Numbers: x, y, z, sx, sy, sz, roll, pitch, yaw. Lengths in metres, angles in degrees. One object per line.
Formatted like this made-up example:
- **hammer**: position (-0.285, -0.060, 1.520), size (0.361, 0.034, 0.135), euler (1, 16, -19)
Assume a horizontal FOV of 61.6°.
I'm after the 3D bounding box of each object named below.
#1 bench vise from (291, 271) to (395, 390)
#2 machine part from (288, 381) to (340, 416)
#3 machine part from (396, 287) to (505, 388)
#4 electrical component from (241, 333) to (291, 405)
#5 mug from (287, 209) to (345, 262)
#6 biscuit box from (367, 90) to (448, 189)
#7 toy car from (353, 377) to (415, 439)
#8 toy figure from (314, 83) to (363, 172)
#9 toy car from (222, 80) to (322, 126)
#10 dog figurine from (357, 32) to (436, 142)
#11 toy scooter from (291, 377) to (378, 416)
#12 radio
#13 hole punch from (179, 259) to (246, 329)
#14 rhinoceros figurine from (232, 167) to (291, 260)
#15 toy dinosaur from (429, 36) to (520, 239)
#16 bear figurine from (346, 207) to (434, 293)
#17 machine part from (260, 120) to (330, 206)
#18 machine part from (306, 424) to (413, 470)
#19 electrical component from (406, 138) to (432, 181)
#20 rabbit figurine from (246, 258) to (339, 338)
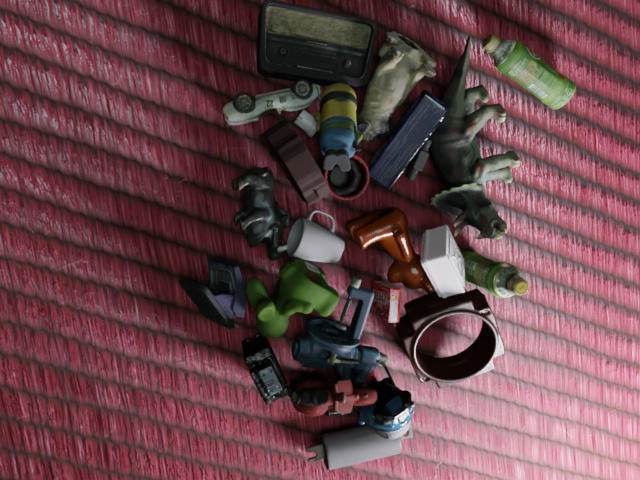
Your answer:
- **bench vise**: position (0.063, 0.193, 1.127), size (0.224, 0.129, 0.240), euler (15, 103, -9)
- **machine part**: position (-0.002, 0.341, 1.177), size (0.139, 0.039, 0.084), euler (18, 99, -15)
- **machine part**: position (0.280, 0.208, 1.158), size (0.201, 0.087, 0.201), euler (-22, 116, 6)
- **electrical component**: position (-0.111, 0.263, 1.094), size (0.058, 0.134, 0.114), euler (-27, 104, -7)
- **mug**: position (-0.002, -0.003, 1.114), size (0.107, 0.081, 0.109), euler (21, 87, -24)
- **biscuit box**: position (0.175, -0.204, 1.095), size (0.063, 0.059, 0.202), euler (34, 111, -10)
- **toy car**: position (0.144, 0.367, 1.143), size (0.109, 0.162, 0.102), euler (-28, 102, -23)
- **toy figure**: position (0.038, -0.218, 1.029), size (0.082, 0.089, 0.180), euler (16, 54, -19)
- **toy car**: position (-0.093, -0.269, 1.057), size (0.202, 0.073, 0.056), euler (-15, 97, -9)
- **dog figurine**: position (0.133, -0.310, 1.099), size (0.121, 0.172, 0.190), euler (32, 125, -8)
- **toy scooter**: position (0.017, 0.311, 1.064), size (0.184, 0.135, 0.075), euler (-6, 76, 15)
- **radio**: position (-0.010, -0.377, 1.059), size (0.230, 0.073, 0.131), euler (6, 96, -12)
- **hole punch**: position (-0.199, 0.103, 1.062), size (0.092, 0.142, 0.115), euler (-44, 122, -31)
- **rhinoceros figurine**: position (-0.116, -0.051, 1.087), size (0.112, 0.073, 0.190), euler (-13, 98, -20)
- **toy dinosaur**: position (0.295, -0.196, 1.129), size (0.192, 0.131, 0.404), euler (-21, 92, 0)
- **bear figurine**: position (0.153, 0.033, 1.130), size (0.132, 0.120, 0.195), euler (-23, 109, -1)
- **machine part**: position (-0.047, -0.147, 1.037), size (0.056, 0.179, 0.179), euler (-33, 103, -3)
- **machine part**: position (0.090, 0.452, 1.190), size (0.243, 0.079, 0.079), euler (-8, 99, -11)
- **electrical component**: position (0.208, -0.171, 1.129), size (0.021, 0.063, 0.094), euler (20, 107, -5)
- **rabbit figurine**: position (-0.070, 0.130, 1.066), size (0.159, 0.121, 0.170), euler (23, 111, -46)
